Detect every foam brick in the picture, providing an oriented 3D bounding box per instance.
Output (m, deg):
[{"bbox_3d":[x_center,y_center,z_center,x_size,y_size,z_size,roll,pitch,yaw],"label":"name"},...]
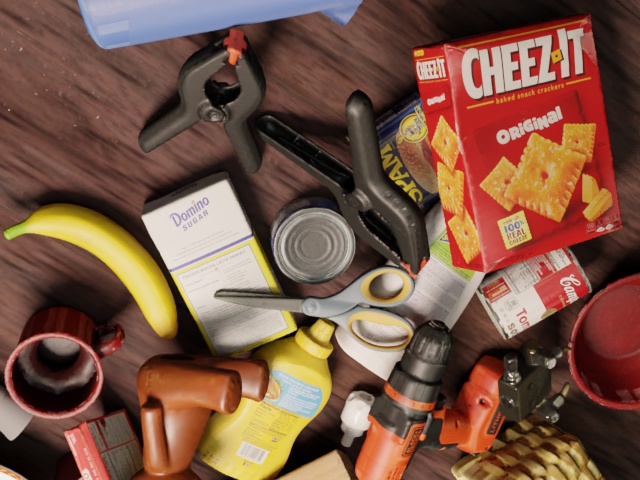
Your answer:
[{"bbox_3d":[-0.242,0.253,1.111,0.051,0.078,0.053,-35,111,6],"label":"foam brick"}]

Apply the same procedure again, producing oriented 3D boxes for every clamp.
[{"bbox_3d":[0.033,-0.051,1.011,0.036,0.165,0.210,-48,120,-26],"label":"clamp"},{"bbox_3d":[-0.087,-0.120,0.982,0.120,0.039,0.172,12,145,-23],"label":"clamp"}]

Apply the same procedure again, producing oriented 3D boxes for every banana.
[{"bbox_3d":[-0.208,0.020,1.047,0.197,0.037,0.069,36,92,-16],"label":"banana"}]

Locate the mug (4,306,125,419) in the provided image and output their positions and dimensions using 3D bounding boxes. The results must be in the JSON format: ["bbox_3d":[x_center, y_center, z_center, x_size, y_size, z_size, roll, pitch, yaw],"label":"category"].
[{"bbox_3d":[-0.248,0.112,1.055,0.117,0.081,0.093,-25,112,1],"label":"mug"}]

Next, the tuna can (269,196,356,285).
[{"bbox_3d":[-0.007,0.001,1.074,0.086,0.034,0.086,-2,110,-6],"label":"tuna can"}]

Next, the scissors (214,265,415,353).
[{"bbox_3d":[0.006,0.050,1.049,0.201,0.016,0.096,22,97,-5],"label":"scissors"}]

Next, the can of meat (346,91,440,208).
[{"bbox_3d":[0.089,-0.082,1.045,0.084,0.057,0.102,-35,111,3],"label":"can of meat"}]

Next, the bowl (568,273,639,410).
[{"bbox_3d":[0.335,0.099,1.148,0.162,0.055,0.162,-3,111,-7],"label":"bowl"}]

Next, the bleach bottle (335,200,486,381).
[{"bbox_3d":[0.127,0.029,1.090,0.102,0.068,0.251,35,100,-18],"label":"bleach bottle"}]

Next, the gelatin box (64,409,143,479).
[{"bbox_3d":[-0.215,0.216,1.081,0.030,0.089,0.073,-27,83,16],"label":"gelatin box"}]

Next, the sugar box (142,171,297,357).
[{"bbox_3d":[-0.099,0.027,1.065,0.093,0.048,0.176,-23,108,1],"label":"sugar box"}]

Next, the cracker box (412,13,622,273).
[{"bbox_3d":[0.190,-0.093,1.006,0.164,0.072,0.214,-15,101,-21],"label":"cracker box"}]

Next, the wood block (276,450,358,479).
[{"bbox_3d":[-0.049,0.311,1.136,0.206,0.090,0.091,-26,72,2],"label":"wood block"}]

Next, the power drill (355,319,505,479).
[{"bbox_3d":[0.126,0.162,1.091,0.187,0.057,0.184,3,116,-48],"label":"power drill"}]

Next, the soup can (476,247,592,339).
[{"bbox_3d":[0.220,0.050,1.106,0.102,0.068,0.068,-30,112,3],"label":"soup can"}]

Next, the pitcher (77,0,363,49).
[{"bbox_3d":[-0.091,-0.253,0.920,0.243,0.145,0.149,-13,74,0],"label":"pitcher"}]

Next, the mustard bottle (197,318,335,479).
[{"bbox_3d":[-0.043,0.162,1.115,0.096,0.058,0.192,28,104,-23],"label":"mustard bottle"}]
